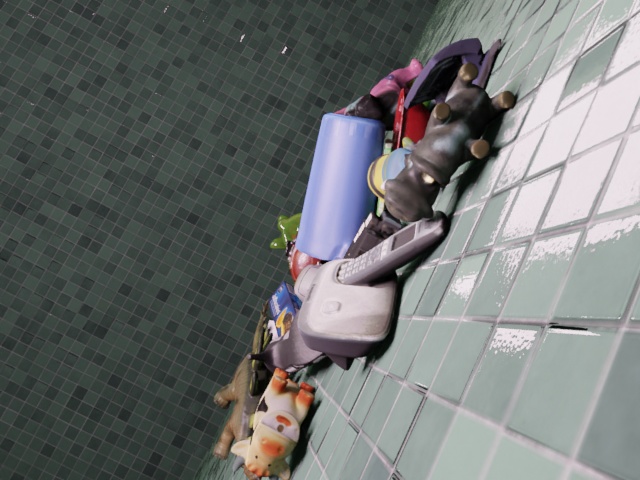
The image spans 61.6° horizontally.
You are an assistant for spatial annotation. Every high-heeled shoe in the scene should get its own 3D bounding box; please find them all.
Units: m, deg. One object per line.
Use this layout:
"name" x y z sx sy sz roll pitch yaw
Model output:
"high-heeled shoe" -0.006 0.166 0.880 0.249 0.145 0.086 -25 67 30

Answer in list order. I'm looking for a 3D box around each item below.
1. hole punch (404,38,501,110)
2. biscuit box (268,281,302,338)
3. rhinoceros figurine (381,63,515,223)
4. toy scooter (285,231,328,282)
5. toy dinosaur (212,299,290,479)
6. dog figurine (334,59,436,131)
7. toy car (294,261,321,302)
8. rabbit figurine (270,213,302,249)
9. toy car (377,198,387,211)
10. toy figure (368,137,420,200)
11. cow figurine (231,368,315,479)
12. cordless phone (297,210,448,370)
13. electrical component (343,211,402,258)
"hole punch" 0.198 -0.243 0.820 0.116 0.092 0.142 -60 -2 -31
"biscuit box" -0.054 0.160 1.095 0.063 0.059 0.203 -52 23 9
"rhinoceros figurine" 0.134 -0.104 0.593 0.190 0.073 0.112 -56 5 -20
"toy scooter" -0.002 -0.003 1.071 0.184 0.135 0.075 -39 0 -7
"toy dinosaur" -0.131 0.292 1.105 0.198 0.105 0.472 -58 20 18
"dog figurine" 0.121 -0.248 1.057 0.219 0.108 0.191 -32 -4 -8
"toy car" 0.007 0.086 0.964 0.109 0.103 0.161 -62 5 -8
"rabbit figurine" -0.035 0.010 1.235 0.170 0.159 0.121 63 -137 -73
"toy car" 0.133 -0.119 1.056 0.201 0.056 0.073 -63 3 -17
"toy figure" 0.121 -0.096 0.771 0.082 0.089 0.180 -55 1 0
"cow figurine" -0.063 0.260 0.761 0.195 0.085 0.127 115 180 -84
"cordless phone" 0.070 0.050 0.601 0.184 0.088 0.147 -38 16 31
"electrical component" 0.075 0.022 0.811 0.134 0.058 0.115 -61 5 14
